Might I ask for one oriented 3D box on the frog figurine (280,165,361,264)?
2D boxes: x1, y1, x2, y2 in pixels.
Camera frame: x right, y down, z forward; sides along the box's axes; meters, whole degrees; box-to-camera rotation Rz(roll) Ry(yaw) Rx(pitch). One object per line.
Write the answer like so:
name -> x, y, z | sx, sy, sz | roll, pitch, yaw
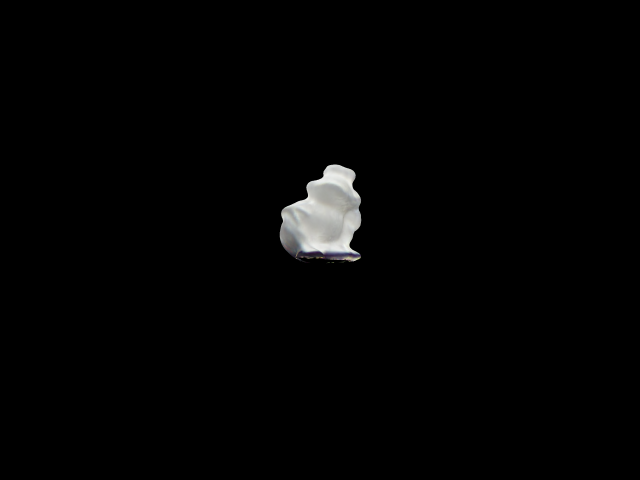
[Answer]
frog figurine -> 0.003, -0.043, 0.850 | 0.137, 0.161, 0.121 | 2, -11, -11
